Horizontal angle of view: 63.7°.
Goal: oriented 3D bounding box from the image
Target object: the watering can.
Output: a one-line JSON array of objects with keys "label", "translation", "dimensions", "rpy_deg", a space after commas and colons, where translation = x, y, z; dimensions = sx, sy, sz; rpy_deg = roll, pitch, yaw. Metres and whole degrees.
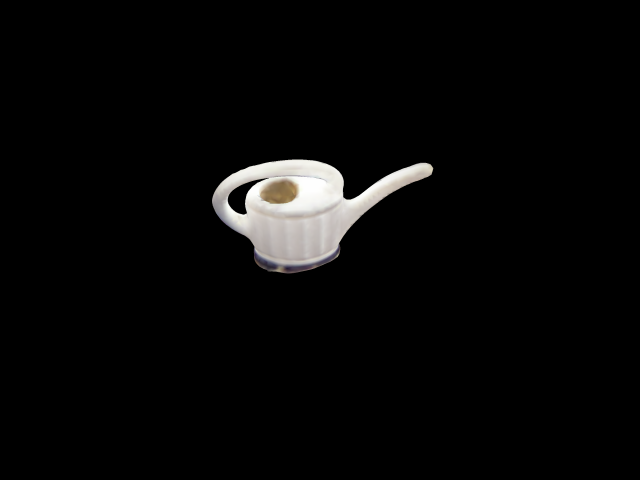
[{"label": "watering can", "translation": [0.003, -0.043, 0.850], "dimensions": [0.348, 0.106, 0.219], "rpy_deg": [-2, -41, -2]}]
